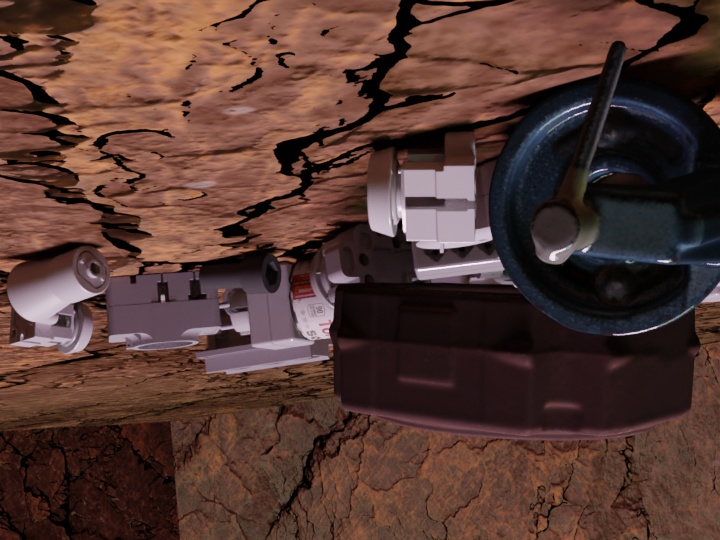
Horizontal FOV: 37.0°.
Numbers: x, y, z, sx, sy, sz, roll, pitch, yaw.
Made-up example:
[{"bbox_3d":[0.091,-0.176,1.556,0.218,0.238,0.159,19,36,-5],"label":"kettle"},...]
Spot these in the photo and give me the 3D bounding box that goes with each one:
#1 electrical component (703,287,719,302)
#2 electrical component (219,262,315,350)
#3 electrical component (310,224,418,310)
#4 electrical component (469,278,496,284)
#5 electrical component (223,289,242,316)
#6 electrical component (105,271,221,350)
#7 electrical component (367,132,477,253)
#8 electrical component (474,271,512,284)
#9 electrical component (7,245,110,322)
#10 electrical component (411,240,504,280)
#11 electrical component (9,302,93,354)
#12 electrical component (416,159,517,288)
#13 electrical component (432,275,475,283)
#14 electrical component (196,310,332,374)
[{"bbox_3d":[0.312,-0.011,0.905,0.047,0.065,0.077,-1,169,-28],"label":"electrical component"},{"bbox_3d":[-0.085,0.034,0.905,0.077,0.065,0.047,-10,170,19],"label":"electrical component"},{"bbox_3d":[0.000,0.000,0.789,0.078,0.058,0.057,1,165,-38],"label":"electrical component"},{"bbox_3d":[0.134,0.018,0.991,0.078,0.058,0.057,-7,168,0],"label":"electrical component"},{"bbox_3d":[-0.098,0.032,0.964,0.044,0.044,0.065,-8,166,10],"label":"electrical component"},{"bbox_3d":[-0.163,0.035,0.889,0.089,0.055,0.050,-4,170,-14],"label":"electrical component"},{"bbox_3d":[0.034,-0.042,0.573,0.055,0.066,0.048,0,-154,8],"label":"electrical component"},{"bbox_3d":[0.109,-0.013,0.824,0.079,0.043,0.077,-5,171,-8],"label":"electrical component"},{"bbox_3d":[-0.206,0.007,0.745,0.065,0.044,0.044,-18,166,30],"label":"electrical component"},{"bbox_3d":[0.078,-0.020,0.748,0.083,0.047,0.075,-7,169,5],"label":"electrical component"},{"bbox_3d":[-0.265,0.047,0.926,0.055,0.048,0.066,13,160,-43],"label":"electrical component"},{"bbox_3d":[0.098,-0.027,0.639,0.138,0.073,0.052,-11,170,26],"label":"electrical component"},{"bbox_3d":[0.078,0.020,0.939,0.081,0.063,0.042,-11,168,25],"label":"electrical component"},{"bbox_3d":[-0.098,0.068,1.113,0.121,0.063,0.079,-10,170,22],"label":"electrical component"}]
